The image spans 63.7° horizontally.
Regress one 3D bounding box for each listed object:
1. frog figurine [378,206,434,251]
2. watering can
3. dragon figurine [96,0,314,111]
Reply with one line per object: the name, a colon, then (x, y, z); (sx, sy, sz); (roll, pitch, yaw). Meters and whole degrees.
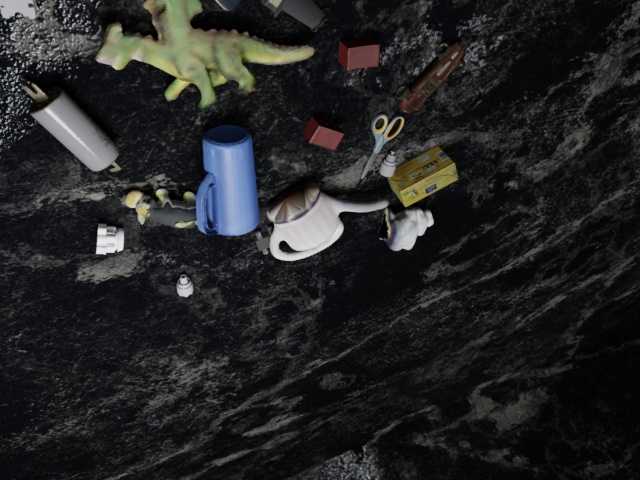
frog figurine: (0.268, -0.035, 1.537); (0.159, 0.124, 0.135); (-1, 111, -10)
watering can: (0.004, -0.069, 1.381); (0.347, 0.106, 0.220); (-32, 136, 3)
dragon figurine: (-0.219, -0.397, 0.989); (0.413, 0.124, 0.237); (-27, 128, -14)
